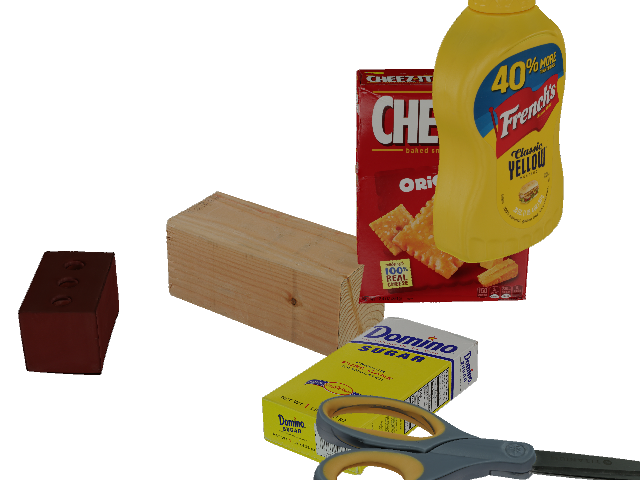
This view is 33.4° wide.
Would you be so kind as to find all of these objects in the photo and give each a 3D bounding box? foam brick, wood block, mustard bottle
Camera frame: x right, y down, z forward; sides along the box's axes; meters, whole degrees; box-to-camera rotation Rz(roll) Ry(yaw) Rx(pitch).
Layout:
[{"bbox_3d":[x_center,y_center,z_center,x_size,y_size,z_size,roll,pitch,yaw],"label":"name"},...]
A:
[{"bbox_3d":[-0.173,0.049,0.741,0.053,0.051,0.078,1,31,-1],"label":"foam brick"},{"bbox_3d":[-0.046,0.031,1.065,0.206,0.091,0.090,19,33,28],"label":"wood block"},{"bbox_3d":[0.113,-0.087,0.672,0.096,0.192,0.058,-21,32,-29],"label":"mustard bottle"}]

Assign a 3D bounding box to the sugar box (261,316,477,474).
[{"bbox_3d":[0.044,0.119,0.861,0.093,0.048,0.175,14,30,35],"label":"sugar box"}]

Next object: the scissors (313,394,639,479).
[{"bbox_3d":[0.084,0.118,0.532,0.202,0.016,0.096,11,29,22],"label":"scissors"}]

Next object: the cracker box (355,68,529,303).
[{"bbox_3d":[0.114,-0.049,0.997,0.164,0.214,0.072,0,22,0],"label":"cracker box"}]
